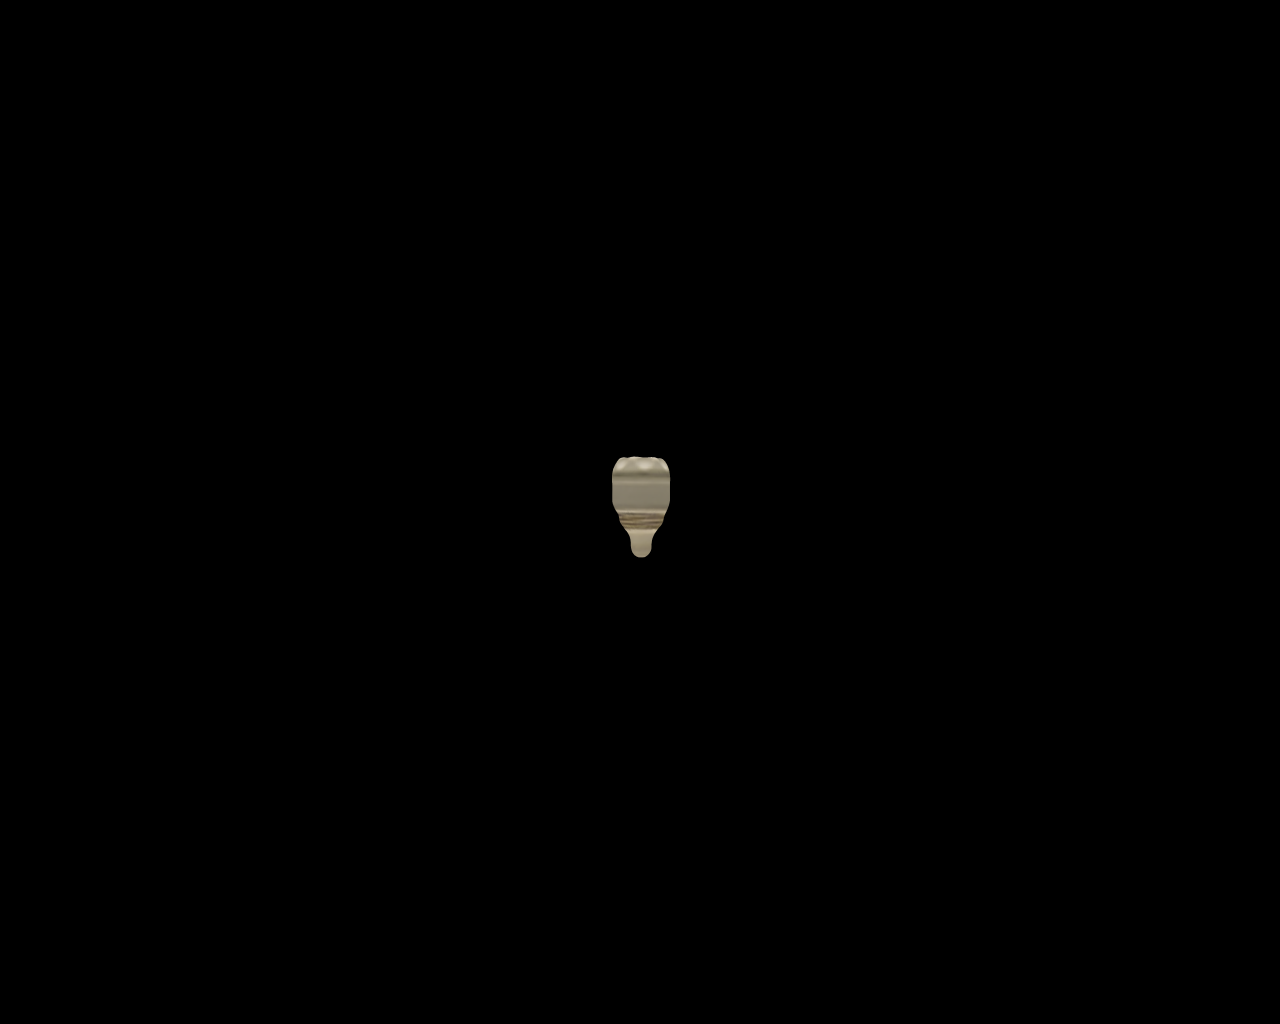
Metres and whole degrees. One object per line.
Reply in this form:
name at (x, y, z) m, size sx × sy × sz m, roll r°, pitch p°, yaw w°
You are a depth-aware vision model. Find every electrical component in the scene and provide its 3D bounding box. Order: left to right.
electrical component at (0.001, -0.003, 0.650) m, size 0.035 × 0.061 × 0.035 m, roll 0°, pitch 0°, yaw 0°
